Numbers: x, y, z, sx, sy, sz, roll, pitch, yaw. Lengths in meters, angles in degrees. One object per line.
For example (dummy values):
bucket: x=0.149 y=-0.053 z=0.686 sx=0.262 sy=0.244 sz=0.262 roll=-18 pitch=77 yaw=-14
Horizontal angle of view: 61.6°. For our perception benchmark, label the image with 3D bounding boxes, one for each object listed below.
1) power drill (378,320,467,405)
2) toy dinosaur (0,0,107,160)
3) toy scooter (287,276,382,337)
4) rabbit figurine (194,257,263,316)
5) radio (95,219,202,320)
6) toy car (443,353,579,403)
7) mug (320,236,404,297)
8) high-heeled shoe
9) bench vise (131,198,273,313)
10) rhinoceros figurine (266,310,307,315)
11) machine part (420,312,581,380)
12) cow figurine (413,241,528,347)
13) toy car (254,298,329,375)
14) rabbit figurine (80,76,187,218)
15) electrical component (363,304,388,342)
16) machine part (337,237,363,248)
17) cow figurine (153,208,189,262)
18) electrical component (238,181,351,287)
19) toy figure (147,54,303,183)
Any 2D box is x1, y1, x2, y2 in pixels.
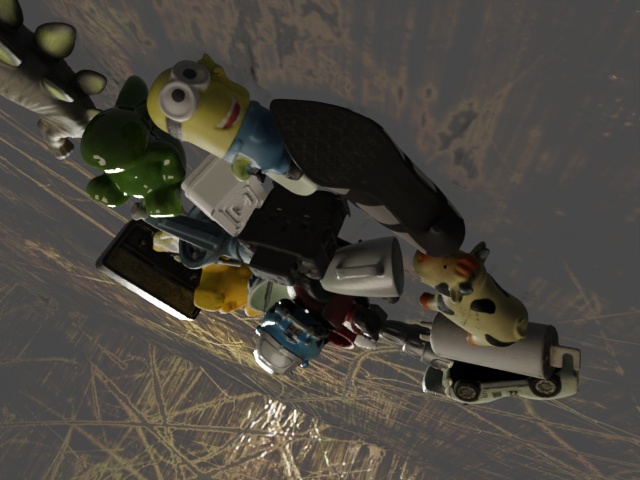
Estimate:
power drill: x=0.224 y=0.223 z=0.992 sx=0.232 sy=0.086 sz=0.207 roll=13 pitch=146 yaw=21
toy dinosaur: x=-0.399 y=-0.231 z=0.652 sx=0.471 sy=0.105 sz=0.199 roll=29 pitch=150 yaw=-30
toy scooter: x=0.002 y=0.092 z=0.851 sx=0.183 sy=0.075 sz=0.135 roll=43 pitch=156 yaw=-26
rabbit figurine: x=-0.144 y=0.099 z=1.056 sx=0.173 sy=0.122 sz=0.162 roll=2 pitch=155 yaw=7
radio: x=-0.340 y=0.062 z=1.143 sx=0.229 sy=0.131 sz=0.073 roll=38 pitch=153 yaw=-25
toy car: x=0.289 y=0.209 z=0.828 sx=0.202 sy=0.073 sz=0.056 roll=-13 pitch=120 yaw=27
mug: x=0.051 y=0.042 z=0.718 sx=0.107 sy=0.080 sz=0.109 roll=-8 pitch=-175 yaw=21
high-heeled shoe: x=0.058 y=-0.070 z=0.594 sx=0.249 sy=0.086 sz=0.145 roll=41 pitch=-171 yaw=7
bench vise: x=-0.169 y=-0.005 z=0.828 sx=0.240 sy=0.128 sz=0.224 roll=23 pitch=-176 yaw=-44
rhinoceros figurine: x=-0.027 y=0.161 z=1.120 sx=0.191 sy=0.073 sz=0.112 roll=20 pitch=145 yaw=18
machine part: x=0.257 y=0.150 z=0.799 sx=0.243 sy=0.079 sz=0.079 roll=4 pitch=148 yaw=41
cow figurine: x=0.194 y=0.069 z=0.688 sx=0.194 sy=0.085 sz=0.127 roll=39 pitch=159 yaw=-21
toy car: x=-0.050 y=0.158 z=0.827 sx=0.109 sy=0.103 sz=0.161 roll=36 pitch=167 yaw=3
rabbit figurine: x=-0.215 y=-0.110 z=0.644 sx=0.121 sy=0.159 sz=0.170 roll=23 pitch=175 yaw=2
electrical component: x=0.096 y=0.153 z=0.977 sx=0.021 sy=0.063 sz=0.094 roll=1 pitch=147 yaw=43
machine part: x=-0.002 y=-0.002 z=0.794 sx=0.139 sy=0.039 sz=0.084 roll=26 pitch=151 yaw=4
cow figurine: x=-0.260 y=-0.003 z=1.020 sx=0.098 sy=0.068 sz=0.167 roll=28 pitch=158 yaw=-19
electrical component: x=-0.036 y=-0.006 z=0.700 sx=0.115 sy=0.134 sz=0.058 roll=12 pitch=153 yaw=24
toy figure: x=-0.100 y=-0.121 z=0.587 sx=0.180 sy=0.082 sz=0.089 roll=27 pitch=140 yaw=-19
